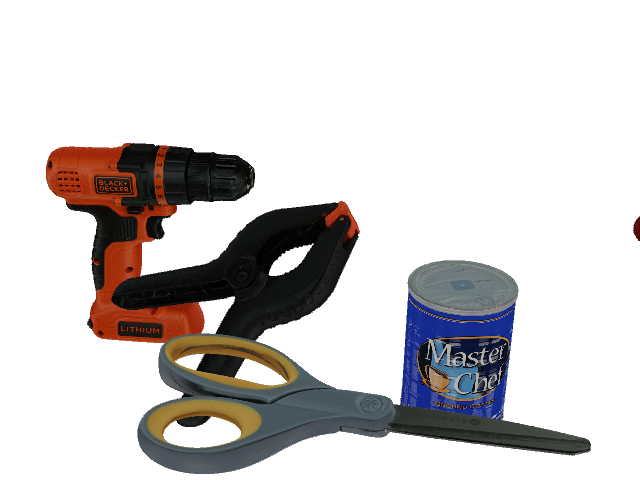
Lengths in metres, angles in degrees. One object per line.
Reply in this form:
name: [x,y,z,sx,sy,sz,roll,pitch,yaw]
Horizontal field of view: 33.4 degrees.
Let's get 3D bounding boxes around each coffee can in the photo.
coffee can: [0.131,0.103,1.023,0.103,0.140,0.103,1,25,-1]

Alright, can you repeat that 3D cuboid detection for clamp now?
clamp: [-0.046,0.041,0.687,0.171,0.120,0.039,-29,-28,5]

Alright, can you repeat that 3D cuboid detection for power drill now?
power drill: [-0.148,0.002,0.966,0.184,0.188,0.057,4,27,8]

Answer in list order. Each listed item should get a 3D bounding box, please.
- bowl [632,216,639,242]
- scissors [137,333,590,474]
bowl: [0.417,0.016,1.149,0.162,0.055,0.162,-1,25,0]
scissors: [0.008,0.086,0.468,0.202,0.016,0.096,15,34,22]
